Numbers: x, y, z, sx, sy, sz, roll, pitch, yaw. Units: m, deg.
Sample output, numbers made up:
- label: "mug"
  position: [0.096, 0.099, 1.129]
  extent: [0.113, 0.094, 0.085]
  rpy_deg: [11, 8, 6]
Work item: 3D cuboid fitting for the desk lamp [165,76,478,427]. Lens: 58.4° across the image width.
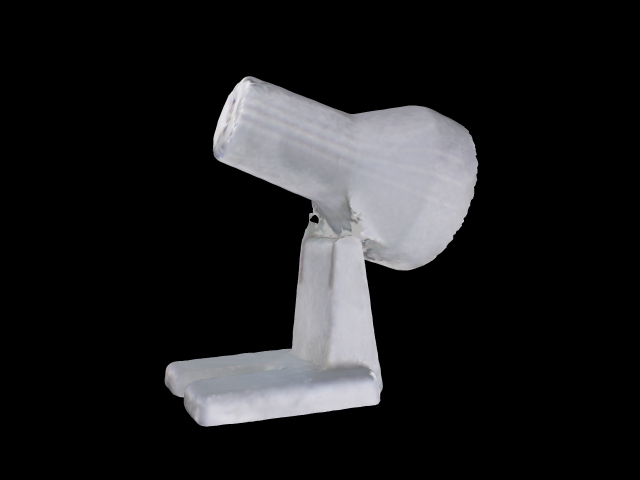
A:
- label: "desk lamp"
  position: [0.004, 0.001, 0.400]
  extent: [0.204, 0.213, 0.117]
  rpy_deg: [0, 0, -28]
